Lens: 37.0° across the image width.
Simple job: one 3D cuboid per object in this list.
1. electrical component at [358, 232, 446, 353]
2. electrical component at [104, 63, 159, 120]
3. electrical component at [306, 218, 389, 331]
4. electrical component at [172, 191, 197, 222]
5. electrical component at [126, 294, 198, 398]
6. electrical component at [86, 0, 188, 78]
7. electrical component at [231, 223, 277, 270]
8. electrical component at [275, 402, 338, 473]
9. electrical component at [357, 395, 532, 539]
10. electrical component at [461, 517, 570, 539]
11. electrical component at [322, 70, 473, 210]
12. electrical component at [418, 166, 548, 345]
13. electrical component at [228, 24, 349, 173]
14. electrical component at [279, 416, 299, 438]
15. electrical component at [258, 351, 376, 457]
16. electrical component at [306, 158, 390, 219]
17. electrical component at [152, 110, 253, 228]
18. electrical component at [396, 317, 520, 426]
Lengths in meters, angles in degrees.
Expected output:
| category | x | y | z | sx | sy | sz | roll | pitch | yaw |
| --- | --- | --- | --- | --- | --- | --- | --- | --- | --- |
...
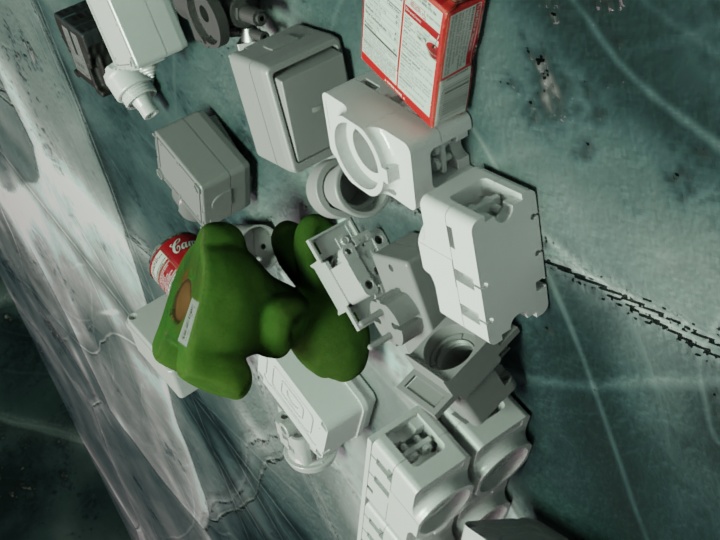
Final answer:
| category | x | y | z | sx | sy | sz | roll | pitch | yaw |
| --- | --- | --- | --- | --- | --- | --- | --- | --- | --- |
| electrical component | 0.033 | 0.028 | 0.748 | 0.047 | 0.076 | 0.083 | 16 | 131 | 58 |
| electrical component | -0.223 | -0.179 | 1.068 | 0.062 | 0.043 | 0.043 | 57 | 157 | 5 |
| electrical component | 0.000 | 0.000 | 0.826 | 0.081 | 0.042 | 0.064 | 60 | 153 | 0 |
| electrical component | -0.167 | -0.081 | 1.069 | 0.062 | 0.048 | 0.048 | 49 | 155 | 40 |
| electrical component | -0.188 | 0.072 | 1.208 | 0.109 | 0.109 | 0.056 | 39 | 152 | 40 |
| electrical component | -0.191 | -0.216 | 0.936 | 0.062 | 0.061 | 0.096 | 16 | 131 | 59 |
| electrical component | -0.110 | -0.022 | 1.021 | 0.081 | 0.043 | 0.043 | 7 | 123 | 62 |
| electrical component | -0.053 | 0.173 | 1.116 | 0.078 | 0.058 | 0.057 | 38 | 146 | 42 |
| electrical component | 0.061 | 0.166 | 0.813 | 0.060 | 0.105 | 0.186 | 47 | 154 | 28 |
| electrical component | 0.127 | 0.227 | 0.766 | 0.113 | 0.078 | 0.057 | 24 | 104 | 54 |
| electrical component | 0.020 | -0.082 | 0.670 | 0.089 | 0.056 | 0.050 | 39 | 149 | 41 |
| electrical component | 0.073 | -0.011 | 0.652 | 0.056 | 0.050 | 0.089 | 33 | 145 | 47 |
| electrical component | -0.040 | -0.113 | 0.749 | 0.061 | 0.062 | 0.096 | 31 | 143 | 49 |
| electrical component | -0.051 | 0.143 | 1.069 | 0.043 | 0.062 | 0.043 | 45 | 153 | 31 |
| electrical component | -0.042 | 0.109 | 1.017 | 0.113 | 0.057 | 0.078 | 50 | 155 | 22 |
| electrical component | -0.009 | -0.059 | 0.770 | 0.055 | 0.045 | 0.045 | 3 | 120 | 64 |
| electrical component | -0.144 | -0.098 | 0.978 | 0.096 | 0.061 | 0.061 | 49 | 154 | 25 |
| electrical component | 0.070 | 0.067 | 0.721 | 0.042 | 0.081 | 0.063 | 33 | 164 | 48 |
